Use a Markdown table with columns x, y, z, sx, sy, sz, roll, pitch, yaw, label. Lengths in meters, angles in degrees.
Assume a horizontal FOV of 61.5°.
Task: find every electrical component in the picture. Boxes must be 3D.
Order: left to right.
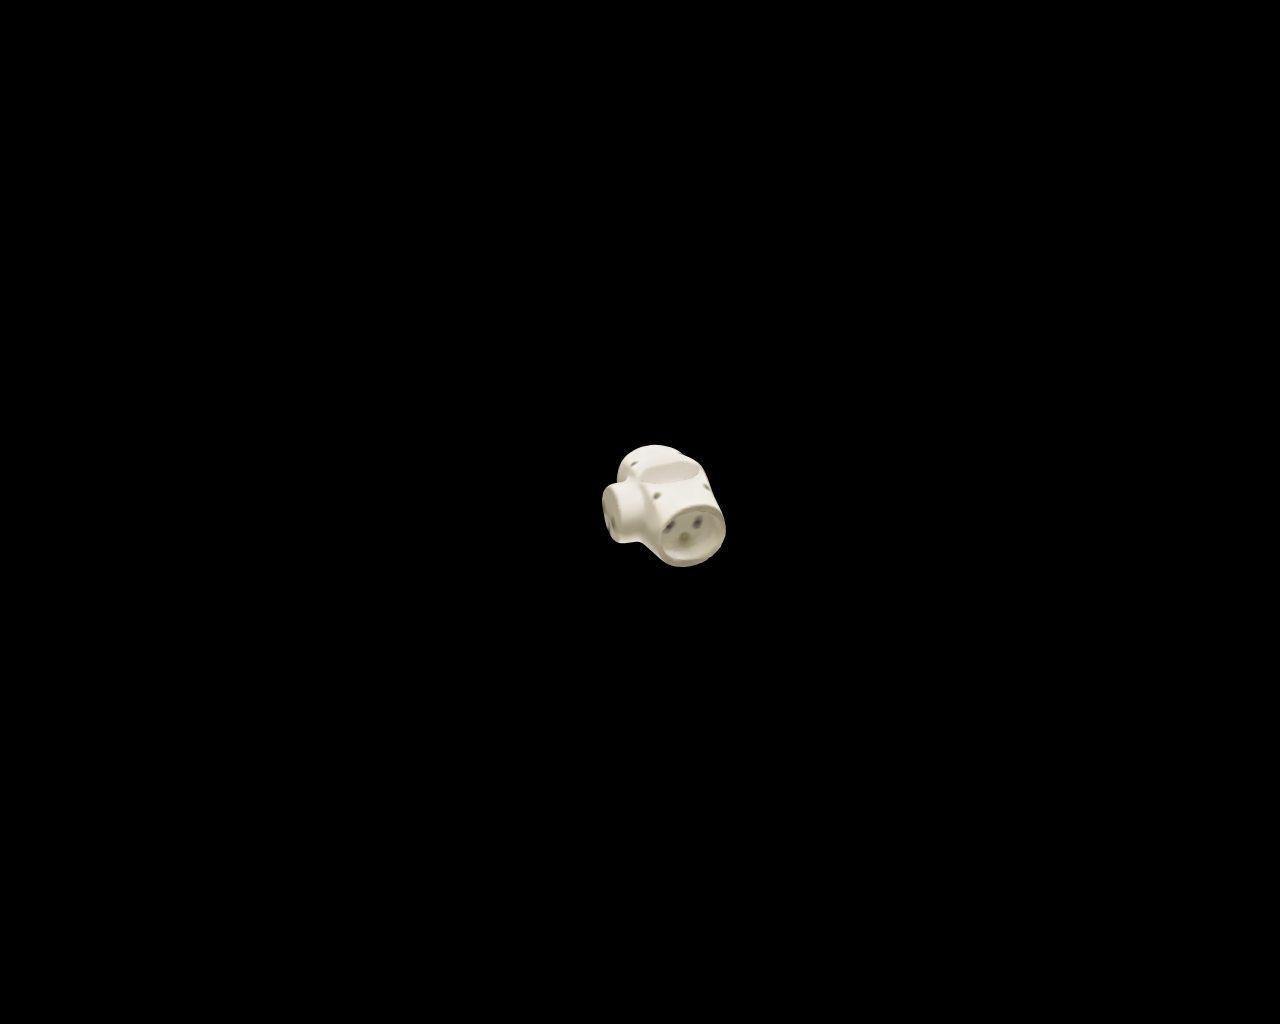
| x | y | z | sx | sy | sz | roll | pitch | yaw | label |
| --- | --- | --- | --- | --- | --- | --- | --- | --- | --- |
| 0.001 | -0.003 | 0.650 | 0.079 | 0.043 | 0.077 | -10 | 35 | -15 | electrical component |
